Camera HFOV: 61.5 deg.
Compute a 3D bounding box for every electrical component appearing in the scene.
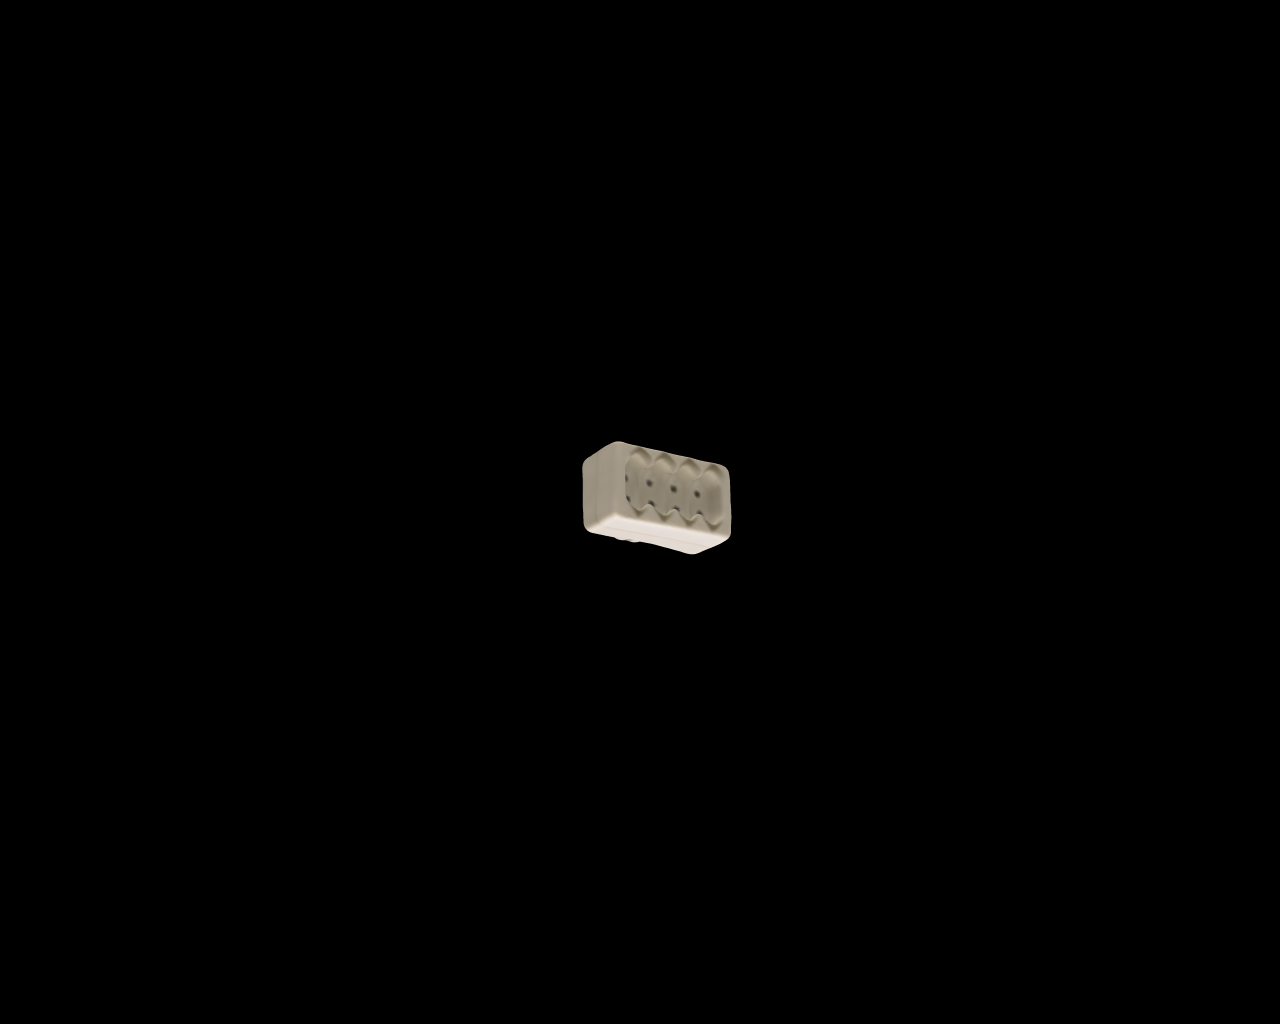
[{"bbox_3d":[0.001,-0.003,0.650,0.083,0.047,0.075,12,-23,-31],"label":"electrical component"}]
